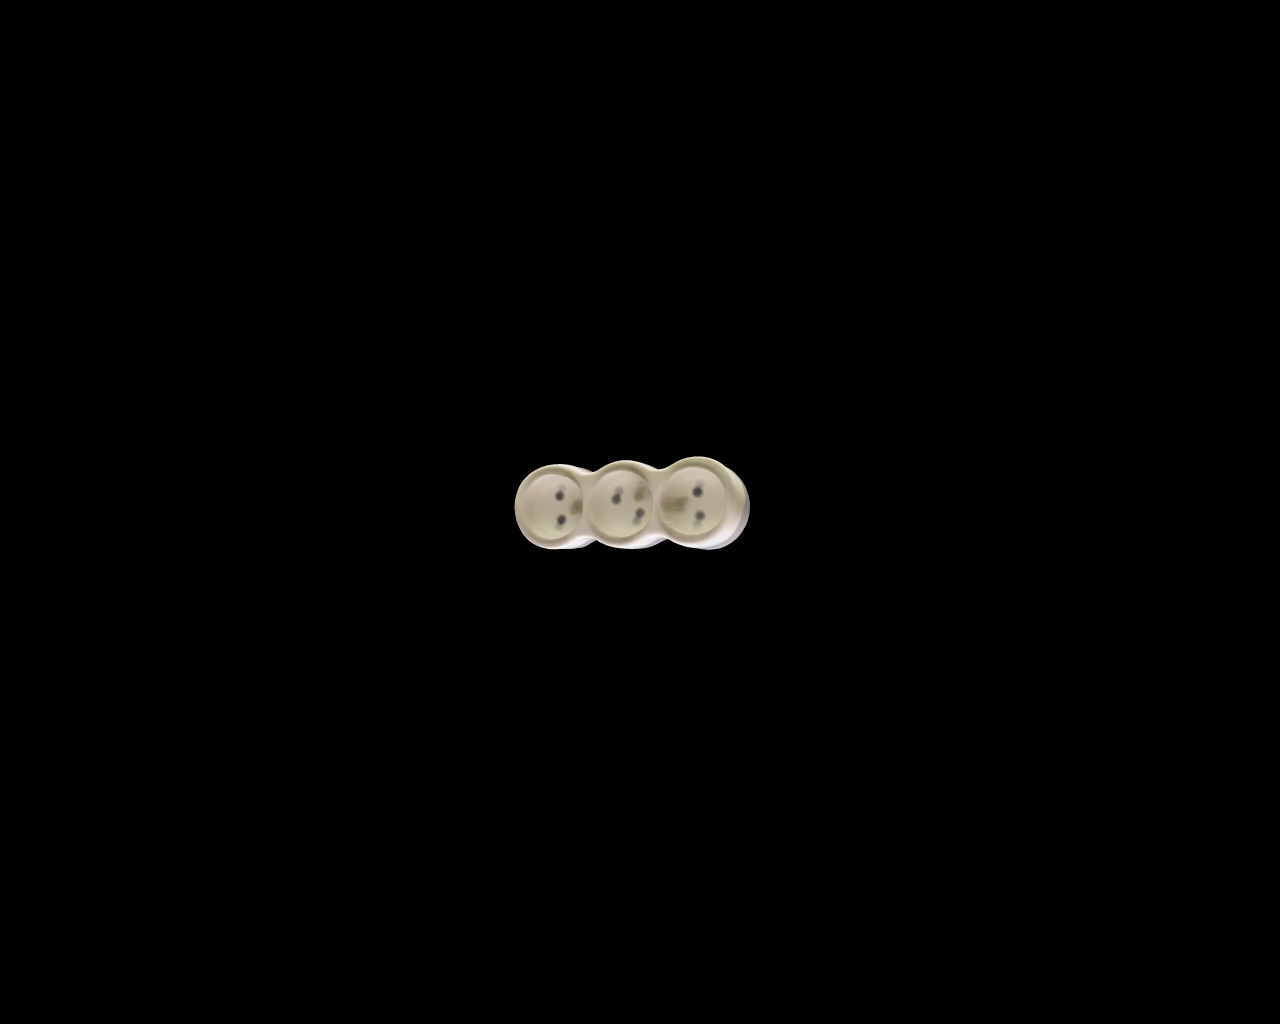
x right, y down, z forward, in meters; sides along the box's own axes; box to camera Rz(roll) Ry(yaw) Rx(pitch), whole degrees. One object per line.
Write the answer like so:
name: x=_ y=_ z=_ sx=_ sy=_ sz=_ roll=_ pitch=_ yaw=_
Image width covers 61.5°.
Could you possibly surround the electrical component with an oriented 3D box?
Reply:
electrical component: x=0.001 y=-0.003 z=0.650 sx=0.138 sy=0.052 sz=0.074 roll=-1 pitch=-3 yaw=20
